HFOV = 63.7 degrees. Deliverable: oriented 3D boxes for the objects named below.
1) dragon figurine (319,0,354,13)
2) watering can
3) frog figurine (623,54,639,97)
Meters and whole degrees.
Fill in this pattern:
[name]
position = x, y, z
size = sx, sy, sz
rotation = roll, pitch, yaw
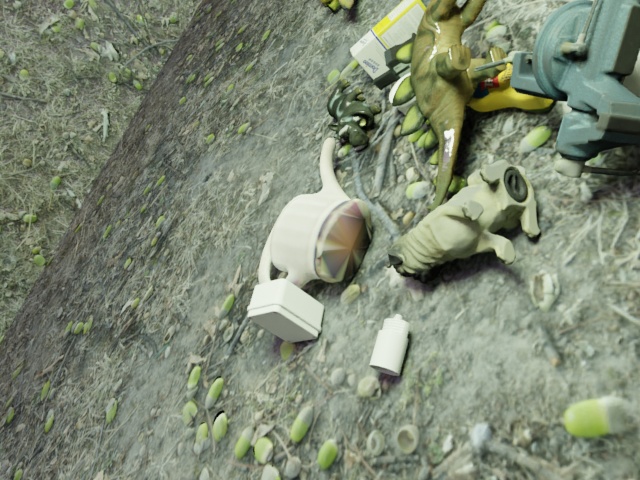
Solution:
[dragon figurine]
position = 0.098, -0.749, 1.439
size = 0.120, 0.242, 0.419
rotation = 48, 7, -39
[watering can]
position = 0.003, -0.047, 0.943
size = 0.225, 0.352, 0.102
rotation = 9, -23, 49
[frog figurine]
position = 0.438, -0.221, 0.655
size = 0.123, 0.140, 0.156
rotation = 0, -25, -13
